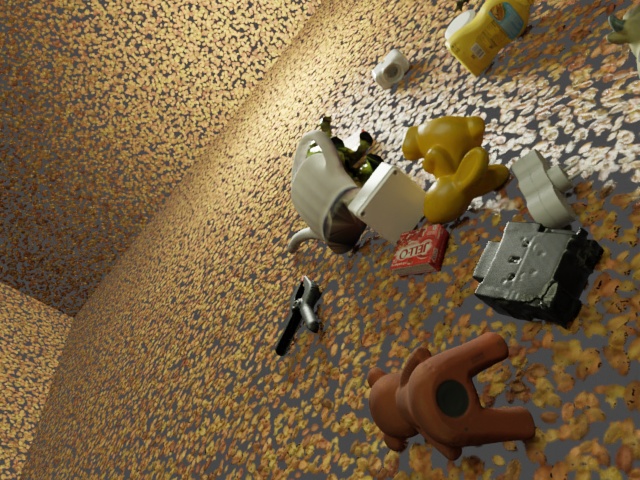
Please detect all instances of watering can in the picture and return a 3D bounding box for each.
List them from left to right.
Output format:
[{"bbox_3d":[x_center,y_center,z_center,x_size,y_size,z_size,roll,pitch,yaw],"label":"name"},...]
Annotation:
[{"bbox_3d":[0.003,-0.054,1.070,0.228,0.105,0.339,48,143,39],"label":"watering can"}]

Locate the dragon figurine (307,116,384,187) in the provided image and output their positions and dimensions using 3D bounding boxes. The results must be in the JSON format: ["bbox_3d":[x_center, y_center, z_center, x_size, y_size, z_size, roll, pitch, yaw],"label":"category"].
[{"bbox_3d":[0.030,-0.124,1.189,0.238,0.122,0.420,-56,33,38],"label":"dragon figurine"}]
